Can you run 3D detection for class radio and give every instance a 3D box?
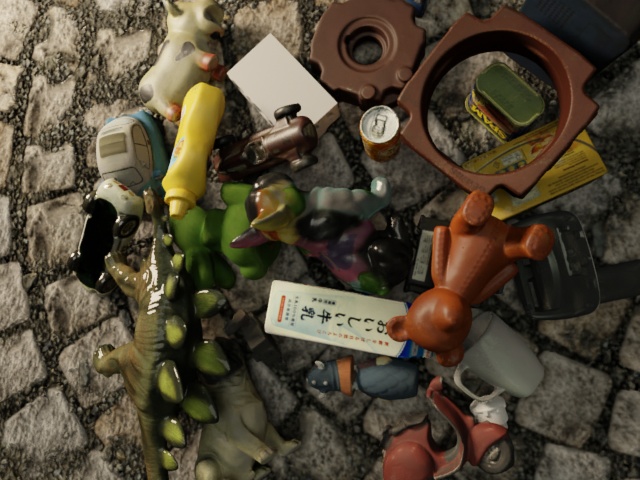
[{"bbox_3d":[0.321,-0.273,0.681,0.131,0.229,0.073,39,94,6],"label":"radio"}]

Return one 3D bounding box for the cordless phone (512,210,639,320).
[{"bbox_3d":[0.360,0.026,0.729,0.184,0.088,0.146,-11,82,-5],"label":"cordless phone"}]

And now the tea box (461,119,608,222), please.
[{"bbox_3d":[0.288,-0.093,0.746,0.170,0.068,0.098,-23,82,4],"label":"tea box"}]

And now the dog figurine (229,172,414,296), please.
[{"bbox_3d":[-0.001,-0.002,0.705,0.219,0.108,0.191,-11,78,-33],"label":"dog figurine"}]

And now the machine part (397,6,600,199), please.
[{"bbox_3d":[0.216,-0.163,0.672,0.201,0.087,0.201,40,102,10],"label":"machine part"}]

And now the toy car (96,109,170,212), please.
[{"bbox_3d":[-0.286,-0.126,0.812,0.109,0.103,0.161,-10,85,6],"label":"toy car"}]

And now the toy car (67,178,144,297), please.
[{"bbox_3d":[-0.319,0.001,0.798,0.073,0.056,0.201,35,122,9],"label":"toy car"}]

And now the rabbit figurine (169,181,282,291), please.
[{"bbox_3d":[-0.144,-0.004,0.791,0.170,0.121,0.159,3,91,26],"label":"rabbit figurine"}]

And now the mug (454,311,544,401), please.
[{"bbox_3d":[0.237,0.167,0.716,0.107,0.081,0.109,38,68,2],"label":"mug"}]

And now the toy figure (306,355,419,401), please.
[{"bbox_3d":[0.059,0.194,0.754,0.155,0.057,0.064,1,78,12],"label":"toy figure"}]

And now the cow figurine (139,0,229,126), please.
[{"bbox_3d":[-0.211,-0.282,0.830,0.127,0.085,0.195,33,94,9],"label":"cow figurine"}]

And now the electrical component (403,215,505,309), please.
[{"bbox_3d":[0.192,0.034,0.752,0.134,0.058,0.114,14,88,9],"label":"electrical component"}]

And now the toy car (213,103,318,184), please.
[{"bbox_3d":[-0.088,-0.125,0.769,0.202,0.053,0.089,-13,99,37],"label":"toy car"}]

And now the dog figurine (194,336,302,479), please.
[{"bbox_3d":[-0.144,0.255,0.765,0.172,0.121,0.191,-39,66,-1],"label":"dog figurine"}]

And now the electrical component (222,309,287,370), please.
[{"bbox_3d":[-0.094,0.142,0.762,0.045,0.102,0.078,-36,49,-1],"label":"electrical component"}]

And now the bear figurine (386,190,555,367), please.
[{"bbox_3d":[0.173,0.055,0.657,0.120,0.132,0.196,32,80,0],"label":"bear figurine"}]

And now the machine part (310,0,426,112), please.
[{"bbox_3d":[0.071,-0.282,0.803,0.179,0.056,0.179,-1,82,8],"label":"machine part"}]

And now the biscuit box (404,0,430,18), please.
[{"bbox_3d":[0.072,-0.403,0.811,0.203,0.063,0.059,22,88,10],"label":"biscuit box"}]

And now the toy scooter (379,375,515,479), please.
[{"bbox_3d":[0.150,0.260,0.713,0.184,0.075,0.135,-30,82,19],"label":"toy scooter"}]

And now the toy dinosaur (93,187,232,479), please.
[{"bbox_3d":[-0.213,0.165,0.721,0.199,0.105,0.470,2,94,43],"label":"toy dinosaur"}]
